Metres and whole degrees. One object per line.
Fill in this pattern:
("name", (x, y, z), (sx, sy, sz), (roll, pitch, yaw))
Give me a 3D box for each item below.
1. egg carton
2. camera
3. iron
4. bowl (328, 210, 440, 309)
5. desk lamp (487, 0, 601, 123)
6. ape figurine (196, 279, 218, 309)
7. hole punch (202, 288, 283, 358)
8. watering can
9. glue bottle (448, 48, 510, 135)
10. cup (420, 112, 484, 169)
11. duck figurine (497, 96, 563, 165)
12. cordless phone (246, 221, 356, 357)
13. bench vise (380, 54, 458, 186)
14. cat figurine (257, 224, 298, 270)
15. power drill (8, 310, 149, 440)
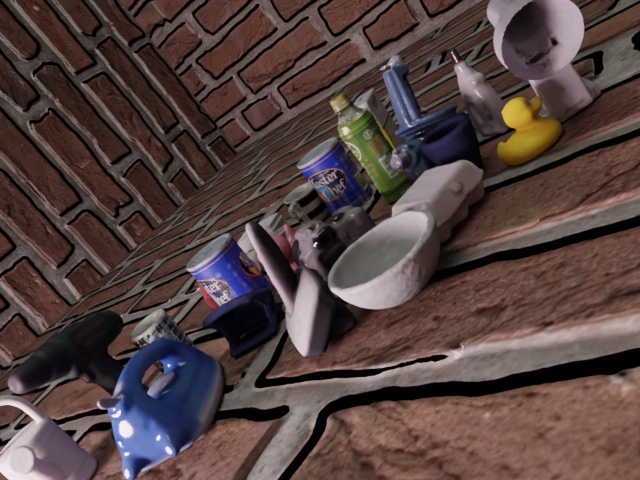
("egg carton", (0.177, -0.056, 0.856), (0.150, 0.069, 0.107), (-46, 20, -27))
("camera", (0.009, 0.003, 0.977), (0.143, 0.101, 0.136), (-43, 18, -18))
("iron", (-0.229, 0.211, 0.840), (0.118, 0.142, 0.258), (-32, 18, 16))
("bowl", (0.097, 0.038, 0.761), (0.167, 0.075, 0.167), (-33, 18, 13))
("desk lamp", (0.338, -0.288, 0.892), (0.118, 0.214, 0.203), (-32, 18, 16))
("ape figurine", (-0.227, 0.095, 1.216), (0.077, 0.092, 0.076), (-19, 25, 46))
("hole punch", (-0.129, 0.124, 0.953), (0.108, 0.091, 0.101), (-32, 18, 15))
("watering can", (-0.450, 0.324, 0.891), (0.172, 0.194, 0.101), (-19, 25, 44))
("glue bottle", (0.279, -0.268, 1.026), (0.037, 0.173, 0.078), (-41, 18, -13))
("cup", (0.232, -0.151, 0.950), (0.091, 0.095, 0.118), (-17, 27, 48))
("duck figurine", (0.307, -0.173, 0.873), (0.104, 0.086, 0.077), (-38, 17, -4))
("cordless phone", (-0.045, 0.061, 0.793), (0.094, 0.185, 0.147), (-40, 18, -8))
("bench vise", (0.174, -0.213, 1.011), (0.121, 0.220, 0.207), (-27, 20, 30))
("cat figurine", (-0.069, 0.019, 1.060), (0.067, 0.118, 0.128), (-25, 21, 34))
("power drill", (-0.378, 0.231, 0.965), (0.075, 0.209, 0.229), (-29, 19, 24))
